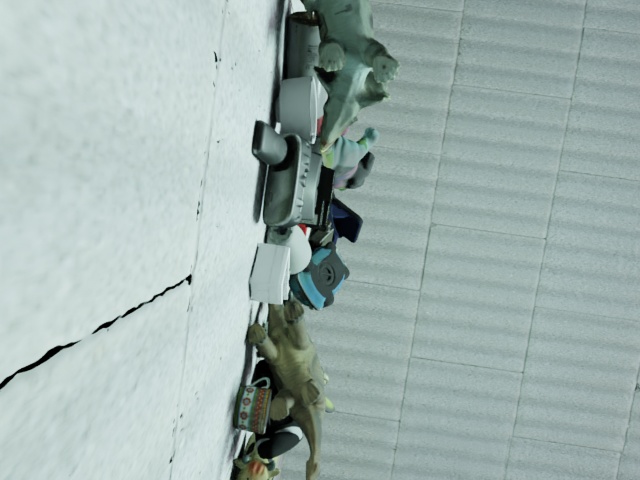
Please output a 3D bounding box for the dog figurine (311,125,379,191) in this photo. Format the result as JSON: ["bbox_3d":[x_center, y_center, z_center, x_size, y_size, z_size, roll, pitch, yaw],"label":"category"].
[{"bbox_3d":[0.011,-0.146,1.071,0.219,0.109,0.191,-41,153,-37],"label":"dog figurine"}]

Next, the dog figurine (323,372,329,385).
[{"bbox_3d":[-0.068,0.418,1.333,0.121,0.172,0.190,35,55,-76],"label":"dog figurine"}]

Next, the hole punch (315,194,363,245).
[{"bbox_3d":[0.026,-0.032,1.279,0.092,0.116,0.142,-40,160,-23],"label":"hole punch"}]

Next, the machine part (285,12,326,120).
[{"bbox_3d":[-0.022,-0.298,0.928,0.079,0.079,0.243,-80,179,-52],"label":"machine part"}]

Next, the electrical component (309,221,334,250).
[{"bbox_3d":[-0.003,-0.004,1.194,0.078,0.045,0.102,-46,158,-29],"label":"electrical component"}]

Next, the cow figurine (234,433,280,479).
[{"bbox_3d":[-0.118,0.433,1.027,0.195,0.086,0.127,-68,172,-75],"label":"cow figurine"}]

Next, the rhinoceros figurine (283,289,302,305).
[{"bbox_3d":[-0.084,0.183,1.391,0.190,0.073,0.112,-40,127,-86],"label":"rhinoceros figurine"}]

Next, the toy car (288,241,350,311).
[{"bbox_3d":[-0.015,0.076,1.124,0.109,0.103,0.162,59,40,-16],"label":"toy car"}]

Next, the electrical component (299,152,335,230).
[{"bbox_3d":[-0.032,-0.088,0.943,0.058,0.115,0.134,-104,-157,-89],"label":"electrical component"}]

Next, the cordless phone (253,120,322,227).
[{"bbox_3d":[-0.063,-0.094,0.796,0.184,0.089,0.146,16,82,-77],"label":"cordless phone"}]

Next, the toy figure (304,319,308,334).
[{"bbox_3d":[-0.063,0.228,1.259,0.089,0.082,0.179,-39,128,-19],"label":"toy figure"}]

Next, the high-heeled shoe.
[{"bbox_3d":[-0.094,0.308,1.009,0.248,0.086,0.145,115,-44,-85],"label":"high-heeled shoe"}]

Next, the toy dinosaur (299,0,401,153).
[{"bbox_3d":[0.025,-0.337,0.784,0.192,0.131,0.404,-104,-178,-71],"label":"toy dinosaur"}]

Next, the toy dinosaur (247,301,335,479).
[{"bbox_3d":[-0.054,0.206,0.973,0.198,0.105,0.472,72,3,-50],"label":"toy dinosaur"}]

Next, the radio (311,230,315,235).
[{"bbox_3d":[-0.023,-0.007,1.379,0.073,0.131,0.230,99,0,-52],"label":"radio"}]

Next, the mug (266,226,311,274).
[{"bbox_3d":[-0.068,0.018,1.009,0.107,0.081,0.109,72,30,-59],"label":"mug"}]
